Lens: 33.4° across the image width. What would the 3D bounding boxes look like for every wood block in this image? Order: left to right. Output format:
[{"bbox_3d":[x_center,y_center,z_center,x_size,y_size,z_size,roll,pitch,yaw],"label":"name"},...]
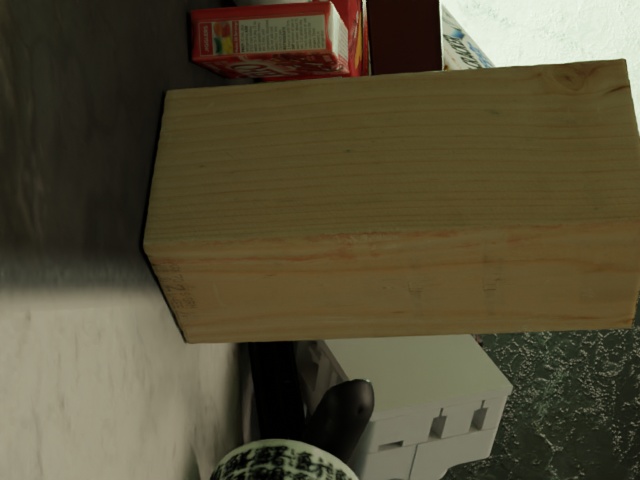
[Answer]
[{"bbox_3d":[0.035,-0.014,0.486,0.090,0.206,0.091,77,13,-54],"label":"wood block"}]

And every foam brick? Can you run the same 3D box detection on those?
[{"bbox_3d":[0.060,-0.152,0.747,0.053,0.051,0.078,-82,168,-52],"label":"foam brick"}]

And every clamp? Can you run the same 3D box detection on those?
[{"bbox_3d":[-0.010,0.135,0.586,0.165,0.036,0.210,-148,-124,-68],"label":"clamp"}]

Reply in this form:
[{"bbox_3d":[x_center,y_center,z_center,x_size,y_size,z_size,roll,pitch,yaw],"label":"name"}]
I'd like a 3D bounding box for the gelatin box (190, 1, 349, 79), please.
[{"bbox_3d":[-0.024,-0.105,0.576,0.089,0.073,0.030,-18,107,-83],"label":"gelatin box"}]

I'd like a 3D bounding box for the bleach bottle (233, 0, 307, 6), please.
[{"bbox_3d":[-0.036,-0.194,0.568,0.251,0.068,0.102,65,25,-76],"label":"bleach bottle"}]

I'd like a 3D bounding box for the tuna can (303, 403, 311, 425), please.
[{"bbox_3d":[0.019,0.124,0.668,0.034,0.086,0.086,116,-16,-47],"label":"tuna can"}]

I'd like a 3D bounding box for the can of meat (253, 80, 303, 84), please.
[{"bbox_3d":[-0.025,-0.030,0.606,0.084,0.057,0.102,-72,158,-63],"label":"can of meat"}]

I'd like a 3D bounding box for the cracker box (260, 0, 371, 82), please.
[{"bbox_3d":[0.003,-0.154,0.801,0.213,0.072,0.164,70,20,-67],"label":"cracker box"}]

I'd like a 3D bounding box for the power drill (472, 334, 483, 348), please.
[{"bbox_3d":[0.064,0.138,0.849,0.187,0.057,0.184,-53,162,-9],"label":"power drill"}]
